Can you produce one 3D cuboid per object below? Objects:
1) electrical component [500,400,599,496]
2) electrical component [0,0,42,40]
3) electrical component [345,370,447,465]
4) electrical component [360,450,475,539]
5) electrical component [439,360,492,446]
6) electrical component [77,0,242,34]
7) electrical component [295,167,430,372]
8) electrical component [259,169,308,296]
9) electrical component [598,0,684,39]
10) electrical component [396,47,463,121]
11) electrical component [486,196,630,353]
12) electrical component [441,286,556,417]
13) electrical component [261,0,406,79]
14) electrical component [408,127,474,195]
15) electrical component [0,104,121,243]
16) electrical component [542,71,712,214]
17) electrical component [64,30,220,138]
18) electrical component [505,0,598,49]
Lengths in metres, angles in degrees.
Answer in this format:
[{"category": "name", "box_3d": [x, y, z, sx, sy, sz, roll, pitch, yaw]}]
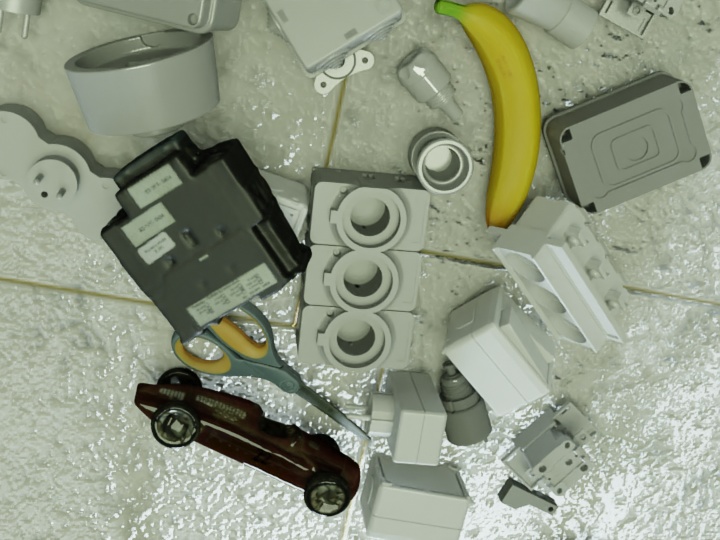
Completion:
[{"category": "electrical component", "box_3d": [0.168, 0.158, 0.934, 0.081, 0.063, 0.042, -43, 106, 8]}, {"category": "electrical component", "box_3d": [-0.248, -0.208, 0.778, 0.077, 0.044, 0.079, 10, 106, -10]}, {"category": "electrical component", "box_3d": [0.025, 0.120, 0.894, 0.076, 0.083, 0.047, 6, 107, -8]}, {"category": "electrical component", "box_3d": [0.052, 0.204, 0.936, 0.096, 0.061, 0.061, 11, 106, -10]}, {"category": "electrical component", "box_3d": [0.087, 0.114, 0.922, 0.040, 0.040, 0.078, -18, 109, -1]}, {"category": "electrical component", "box_3d": [-0.142, -0.216, 0.759, 0.113, 0.057, 0.078, 17, 107, 15]}, {"category": "electrical component", "box_3d": [0.000, 0.000, 0.864, 0.089, 0.061, 0.150, 4, 107, -8]}, {"category": "electrical component", "box_3d": [-0.085, -0.028, 0.849, 0.062, 0.061, 0.096, 18, 112, -10]}, {"category": "electrical component", "box_3d": [0.222, -0.220, 0.818, 0.042, 0.063, 0.081, 24, 104, -12]}, {"category": "electrical component", "box_3d": [0.058, -0.142, 0.840, 0.035, 0.035, 0.061, -41, 110, 7]}, {"category": "electrical component", "box_3d": [0.166, 0.002, 0.866, 0.063, 0.079, 0.121, -52, 128, -17]}, {"category": "electrical component", "box_3d": [0.123, 0.070, 0.892, 0.061, 0.061, 0.096, -32, 110, 27]}, {"category": "electrical component", "box_3d": [-0.024, -0.202, 0.793, 0.100, 0.048, 0.099, -31, 94, 4]}, {"category": "electrical component", "box_3d": [0.063, -0.087, 0.847, 0.045, 0.055, 0.045, -2, 108, -6]}, {"category": "electrical component", "box_3d": [-0.229, -0.069, 0.809, 0.138, 0.073, 0.052, 34, 101, -15]}, {"category": "electrical component", "box_3d": [0.211, -0.102, 0.858, 0.113, 0.057, 0.078, -22, 109, 1]}, {"category": "electrical component", "box_3d": [-0.154, -0.131, 0.783, 0.108, 0.108, 0.060, -12, 115, -3]}, {"category": "electrical component", "box_3d": [0.150, -0.200, 0.829, 0.065, 0.044, 0.044, 29, 102, -19]}]
